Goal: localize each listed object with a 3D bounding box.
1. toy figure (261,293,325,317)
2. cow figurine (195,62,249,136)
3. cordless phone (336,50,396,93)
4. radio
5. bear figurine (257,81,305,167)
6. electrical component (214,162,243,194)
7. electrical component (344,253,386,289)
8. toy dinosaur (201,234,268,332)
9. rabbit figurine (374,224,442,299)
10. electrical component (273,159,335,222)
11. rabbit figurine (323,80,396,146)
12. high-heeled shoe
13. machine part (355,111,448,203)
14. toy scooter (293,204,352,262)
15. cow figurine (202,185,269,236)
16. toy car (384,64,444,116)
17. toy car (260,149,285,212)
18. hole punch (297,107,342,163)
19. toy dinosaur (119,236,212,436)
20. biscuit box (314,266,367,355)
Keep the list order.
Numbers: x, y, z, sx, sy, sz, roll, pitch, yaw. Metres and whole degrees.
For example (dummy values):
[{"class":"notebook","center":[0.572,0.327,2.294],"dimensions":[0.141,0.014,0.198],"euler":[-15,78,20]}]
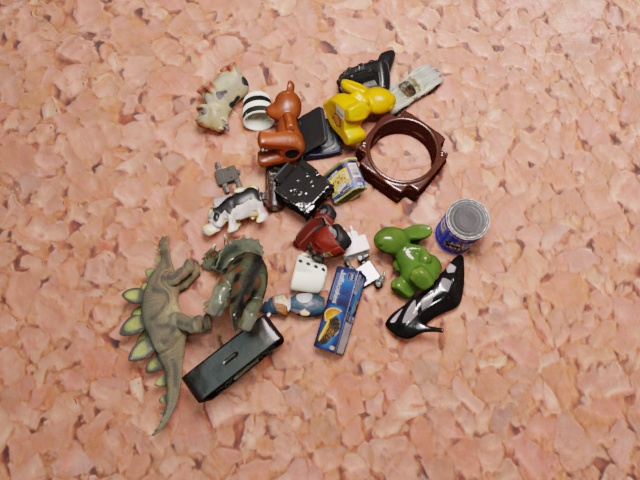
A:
[{"class":"toy figure","center":[-0.067,0.156,1.296],"dimensions":[0.155,0.064,0.057],"euler":[1,93,-3]},{"class":"cow figurine","center":[-0.261,-0.367,1.429],"dimensions":[0.127,0.086,0.195],"euler":[48,62,-22]},{"class":"cordless phone","center":[0.129,-0.457,1.464],"dimensions":[0.147,0.088,0.184],"euler":[-8,42,32]},{"class":"radio","center":[-0.191,0.271,1.226],"dimensions":[0.229,0.131,0.073],"euler":[-36,77,-9]},{"class":"bear figurine","center":[-0.103,-0.295,1.352],"dimensions":[0.132,0.120,0.196],"euler":[-7,68,-10]},{"class":"electrical component","center":[-0.242,-0.168,1.410],"dimensions":[0.063,0.021,0.094],"euler":[-21,74,-6]},{"class":"electrical component","center":[0.115,0.079,1.322],"dimensions":[0.078,0.045,0.102],"euler":[-25,75,-8]},{"class":"toy dinosaur","center":[-0.173,0.085,1.191],"dimensions":[0.131,0.405,0.192],"euler":[20,87,-21]},{"class":"rabbit figurine","center":[0.212,0.027,1.286],"dimensions":[0.170,0.121,0.159],"euler":[46,61,-3]},{"class":"electrical component","center":[-0.048,-0.129,1.330],"dimensions":[0.134,0.058,0.115],"euler":[36,75,11]},{"class":"rabbit figurine","center":[0.106,-0.335,1.363],"dimensions":[0.173,0.121,0.163],"euler":[-25,45,-15]},{"class":"high-heeled shoe","center":[0.260,0.134,1.309],"dimensions":[0.145,0.086,0.249],"euler":[5,52,33]},{"class":"machine part","center":[0.210,-0.216,1.385],"dimensions":[0.201,0.087,0.201],"euler":[38,76,11]},{"class":"toy scooter","center":[-0.003,-0.004,1.313],"dimensions":[0.135,0.075,0.184],"euler":[-37,35,8]},{"class":"cow figurine","center":[-0.220,-0.071,1.329],"dimensions":[0.167,0.068,0.098],"euler":[-19,107,-3]},{"class":"toy car","center":[0.244,-0.406,1.454],"dimensions":[0.202,0.056,0.073],"euler":[-35,76,-8]},{"class":"toy car","center":[-0.115,-0.172,1.395],"dimensions":[0.089,0.053,0.202],"euler":[0,75,4]},{"class":"hole punch","center":[-0.008,-0.271,1.411],"dimensions":[0.116,0.092,0.142],"euler":[-19,72,35]},{"class":"toy dinosaur","center":[-0.361,0.203,1.268],"dimensions":[0.199,0.105,0.471],"euler":[-16,66,4]},{"class":"biscuit box","center":[0.049,0.165,1.272],"dimensions":[0.063,0.059,0.202],"euler":[13,80,25]}]
